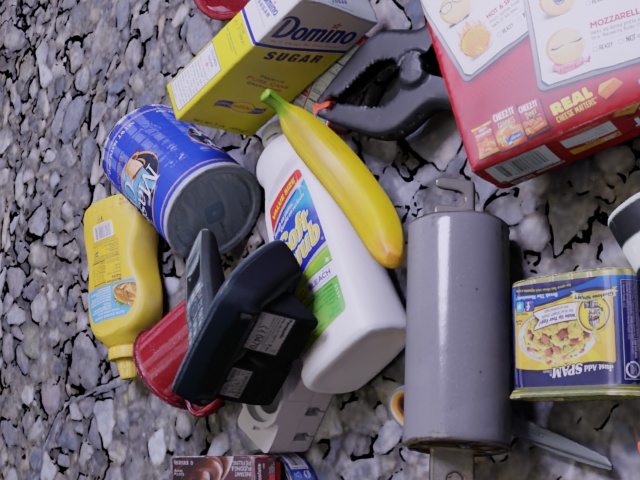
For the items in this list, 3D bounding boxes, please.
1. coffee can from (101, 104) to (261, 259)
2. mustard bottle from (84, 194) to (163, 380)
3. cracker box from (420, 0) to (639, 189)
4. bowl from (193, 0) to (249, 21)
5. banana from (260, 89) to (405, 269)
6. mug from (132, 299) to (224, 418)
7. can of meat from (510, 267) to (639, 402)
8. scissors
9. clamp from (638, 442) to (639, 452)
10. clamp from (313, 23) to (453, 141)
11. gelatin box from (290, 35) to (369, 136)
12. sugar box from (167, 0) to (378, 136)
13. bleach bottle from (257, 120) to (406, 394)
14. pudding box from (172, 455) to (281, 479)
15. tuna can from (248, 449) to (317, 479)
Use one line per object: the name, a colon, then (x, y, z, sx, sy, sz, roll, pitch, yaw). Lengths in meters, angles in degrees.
coffee can: (-0.137, -0.058, 1.041, 0.140, 0.102, 0.103, 41, 113, 42)
mustard bottle: (-0.206, 0.052, 1.127, 0.096, 0.058, 0.191, -18, 71, 37)
cracker box: (0.162, -0.163, 0.747, 0.164, 0.072, 0.214, -24, 67, 26)
bowl: (-0.061, -0.286, 1.032, 0.162, 0.055, 0.162, -10, 77, 45)
banana: (0.018, -0.045, 0.866, 0.037, 0.069, 0.198, -52, 59, 24)
mug: (-0.112, 0.109, 0.997, 0.082, 0.093, 0.117, -42, 46, 28)
can of meat: (0.179, 0.067, 0.726, 0.102, 0.057, 0.084, -11, 74, 45)
scissors: (0.130, 0.114, 0.797, 0.202, 0.016, 0.096, -4, 79, 46)
clamp: (0.272, 0.102, 0.638, 0.172, 0.039, 0.120, -50, 46, 34)
clamp: (0.085, -0.145, 0.860, 0.210, 0.036, 0.164, -10, 74, 36)
gelatin box: (0.010, -0.148, 0.956, 0.073, 0.030, 0.089, 36, 110, 42)
sugar box: (-0.043, -0.159, 0.922, 0.177, 0.093, 0.048, -35, 62, 38)
bleach bottle: (-0.006, 0.001, 0.926, 0.103, 0.067, 0.251, -48, 49, 33)
pudding box: (-0.082, 0.234, 0.931, 0.114, 0.039, 0.090, -12, 75, 45)
tuna can: (-0.040, 0.228, 0.944, 0.086, 0.033, 0.086, -9, 77, 45)
